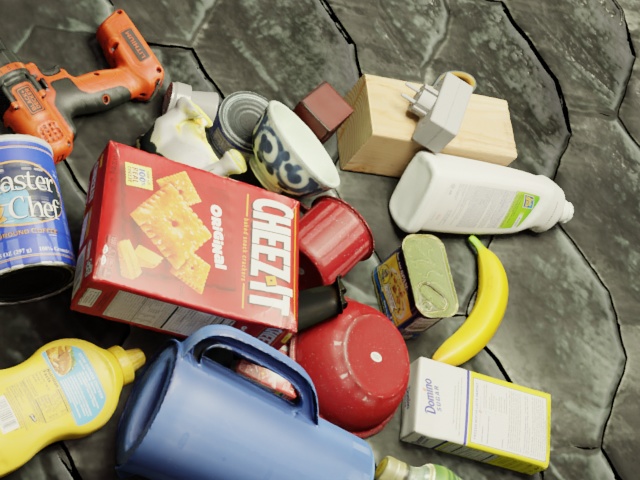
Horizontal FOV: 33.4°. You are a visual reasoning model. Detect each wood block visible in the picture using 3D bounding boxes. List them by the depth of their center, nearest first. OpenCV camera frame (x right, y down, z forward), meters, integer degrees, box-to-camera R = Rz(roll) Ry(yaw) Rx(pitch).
[{"bbox_3d":[0.132,-0.134,1.345,0.205,0.091,0.090,6,62,-24],"label":"wood block"}]

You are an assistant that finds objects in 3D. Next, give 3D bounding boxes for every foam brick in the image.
[{"bbox_3d":[-0.007,-0.143,1.286,0.051,0.078,0.052,46,56,0],"label":"foam brick"}]

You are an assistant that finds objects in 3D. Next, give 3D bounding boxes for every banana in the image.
[{"bbox_3d":[0.190,0.085,1.299,0.069,0.037,0.197,18,54,6],"label":"banana"}]

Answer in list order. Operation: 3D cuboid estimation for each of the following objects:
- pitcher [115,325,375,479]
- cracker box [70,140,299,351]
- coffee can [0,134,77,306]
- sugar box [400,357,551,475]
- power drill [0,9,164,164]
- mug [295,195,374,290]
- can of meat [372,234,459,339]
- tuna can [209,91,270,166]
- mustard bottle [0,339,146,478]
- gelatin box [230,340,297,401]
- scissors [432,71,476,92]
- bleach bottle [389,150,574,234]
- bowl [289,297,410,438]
[{"bbox_3d":[-0.066,0.195,1.043,0.242,0.149,0.145,27,60,-18],"label":"pitcher"},{"bbox_3d":[-0.127,0.010,1.059,0.213,0.072,0.164,17,53,-23],"label":"cracker box"},{"bbox_3d":[-0.302,-0.019,1.053,0.102,0.103,0.140,-6,69,-30],"label":"coffee can"},{"bbox_3d":[0.180,0.203,1.226,0.176,0.048,0.093,17,59,-15],"label":"sugar box"},{"bbox_3d":[-0.283,-0.189,1.180,0.187,0.057,0.184,-32,86,-33],"label":"power drill"},{"bbox_3d":[-0.008,0.001,1.207,0.117,0.093,0.081,43,58,7],"label":"mug"},{"bbox_3d":[0.108,0.057,1.238,0.057,0.084,0.102,0,66,-28],"label":"can of meat"},{"bbox_3d":[-0.087,-0.133,1.266,0.086,0.034,0.086,12,60,-22],"label":"tuna can"},{"bbox_3d":[-0.252,0.148,1.021,0.191,0.058,0.096,-24,79,-34],"label":"mustard bottle"},{"bbox_3d":[-0.051,0.122,1.156,0.073,0.030,0.089,27,56,-13],"label":"gelatin box"},{"bbox_3d":[0.144,-0.172,1.416,0.201,0.016,0.096,-26,79,-34],"label":"scissors"},{"bbox_3d":[0.216,-0.045,1.350,0.250,0.103,0.068,8,33,-31],"label":"bleach bottle"},{"bbox_3d":[0.046,0.132,1.165,0.161,0.055,0.162,16,63,-34],"label":"bowl"}]
